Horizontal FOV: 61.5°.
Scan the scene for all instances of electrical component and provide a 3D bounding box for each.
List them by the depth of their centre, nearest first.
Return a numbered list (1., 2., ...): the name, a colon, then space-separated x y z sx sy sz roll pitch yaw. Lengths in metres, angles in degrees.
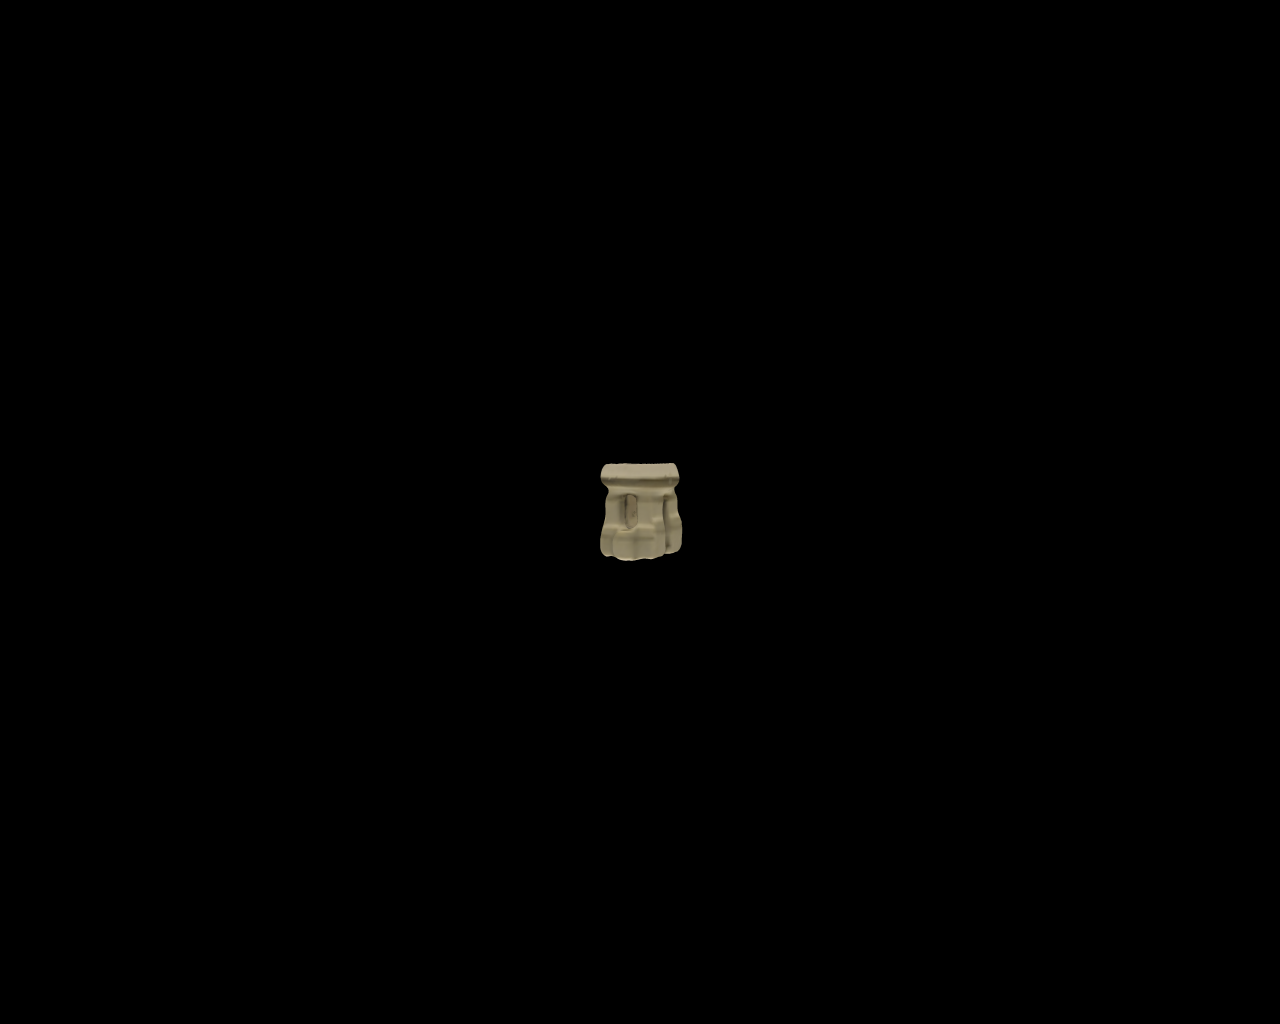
1. electrical component: 0.001 -0.003 0.650 0.048 0.055 0.066 2 5 24
